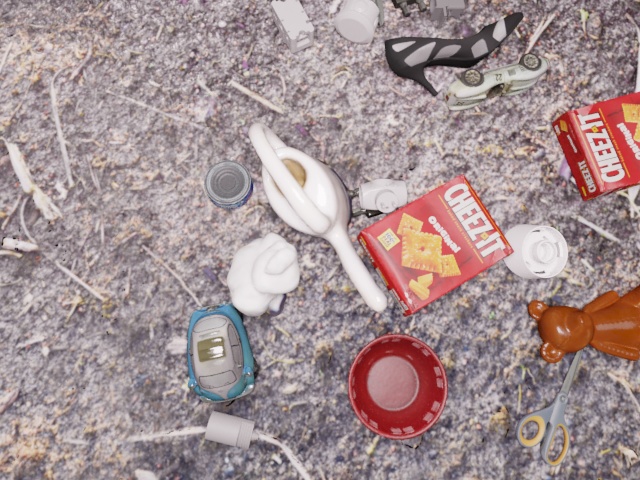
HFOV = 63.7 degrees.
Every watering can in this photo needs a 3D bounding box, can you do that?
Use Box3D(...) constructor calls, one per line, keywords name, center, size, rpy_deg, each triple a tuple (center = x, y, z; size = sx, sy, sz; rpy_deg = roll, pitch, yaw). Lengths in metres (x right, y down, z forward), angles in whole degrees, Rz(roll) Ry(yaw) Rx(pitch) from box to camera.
Box3D(name="watering can", center=(0.003, -0.042, 0.825), size=(0.103, 0.224, 0.350), rpy_deg=(-37, 82, 11))

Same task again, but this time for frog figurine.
Box3D(name="frog figurine", center=(-0.093, 0.054, 0.826), size=(0.123, 0.158, 0.138), rpy_deg=(30, 79, 6))
